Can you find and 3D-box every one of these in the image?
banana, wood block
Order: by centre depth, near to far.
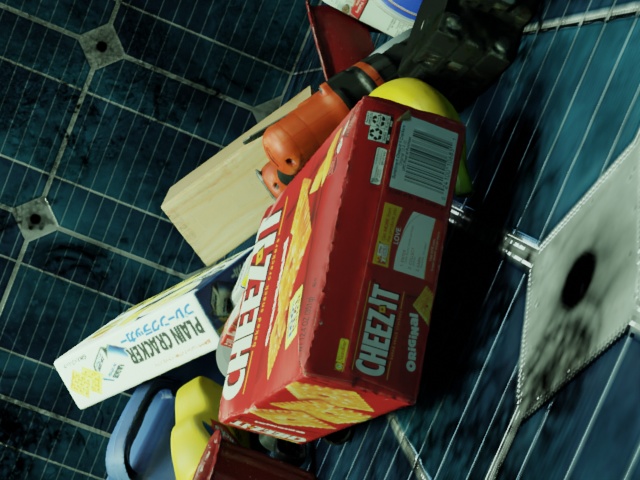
[{"bbox_3d":[0.057,-0.078,0.740,0.198,0.037,0.070,-139,50,-71],"label":"banana"},{"bbox_3d":[-0.068,-0.073,1.205,0.206,0.090,0.091,-35,13,9],"label":"wood block"}]

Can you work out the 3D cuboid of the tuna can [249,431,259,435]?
[{"bbox_3d":[-0.053,0.150,1.052,0.086,0.033,0.086,-159,91,-82],"label":"tuna can"}]

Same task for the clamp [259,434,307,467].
[{"bbox_3d":[-0.024,0.142,0.874,0.172,0.039,0.120,119,176,-62],"label":"clamp"}]

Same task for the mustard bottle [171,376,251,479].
[{"bbox_3d":[-0.106,0.209,1.039,0.058,0.096,0.191,-32,15,5],"label":"mustard bottle"}]

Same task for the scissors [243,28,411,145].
[{"bbox_3d":[0.023,-0.146,0.977,0.201,0.016,0.096,-30,-4,-24],"label":"scissors"}]

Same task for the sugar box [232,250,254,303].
[{"bbox_3d":[-0.010,0.026,0.889,0.176,0.093,0.048,125,165,-63],"label":"sugar box"}]

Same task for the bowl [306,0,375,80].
[{"bbox_3d":[0.033,-0.179,1.115,0.162,0.055,0.162,-16,-90,-86],"label":"bowl"}]

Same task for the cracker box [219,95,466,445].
[{"bbox_3d":[0.004,0.029,0.652,0.214,0.072,0.164,138,146,-66],"label":"cracker box"}]

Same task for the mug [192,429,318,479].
[{"bbox_3d":[-0.056,0.201,0.769,0.093,0.081,0.117,-77,12,-48],"label":"mug"}]

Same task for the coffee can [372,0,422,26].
[{"bbox_3d":[0.101,-0.250,0.841,0.140,0.102,0.102,124,166,-56],"label":"coffee can"}]

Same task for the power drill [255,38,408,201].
[{"bbox_3d":[0.019,-0.102,0.961,0.184,0.057,0.188,-34,-7,-17],"label":"power drill"}]

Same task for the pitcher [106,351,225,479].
[{"bbox_3d":[-0.158,0.222,1.201,0.242,0.145,0.149,-72,10,-45],"label":"pitcher"}]

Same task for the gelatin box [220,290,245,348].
[{"bbox_3d":[-0.033,0.079,0.913,0.073,0.089,0.030,124,163,-58],"label":"gelatin box"}]

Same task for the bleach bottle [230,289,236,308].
[{"bbox_3d":[-0.007,0.001,0.993,0.102,0.068,0.251,-49,-2,-31],"label":"bleach bottle"}]

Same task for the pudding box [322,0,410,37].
[{"bbox_3d":[0.066,-0.256,1.057,0.039,0.113,0.090,-72,9,-47],"label":"pudding box"}]

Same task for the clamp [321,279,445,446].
[{"bbox_3d":[0.040,0.030,0.746,0.210,0.036,0.165,-85,19,-53],"label":"clamp"}]
